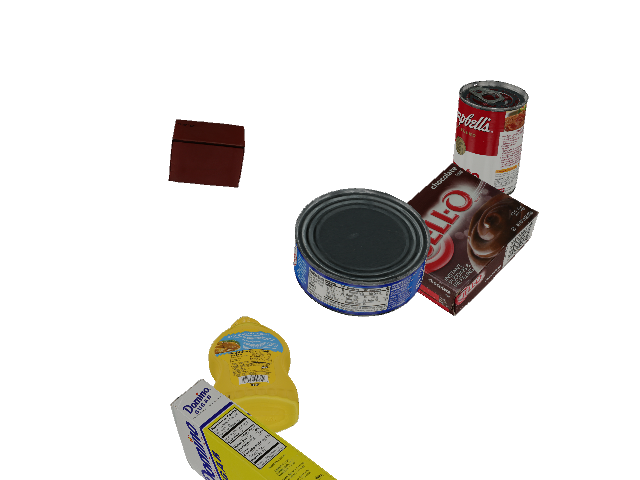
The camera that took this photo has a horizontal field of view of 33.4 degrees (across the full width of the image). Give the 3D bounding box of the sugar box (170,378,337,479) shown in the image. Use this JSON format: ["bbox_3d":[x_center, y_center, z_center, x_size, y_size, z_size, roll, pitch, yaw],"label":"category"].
[{"bbox_3d":[-0.051,0.199,0.905,0.176,0.093,0.048,27,52,35],"label":"sugar box"}]

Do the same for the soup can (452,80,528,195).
[{"bbox_3d":[0.169,-0.101,1.075,0.068,0.102,0.068,1,32,-1],"label":"soup can"}]

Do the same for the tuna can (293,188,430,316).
[{"bbox_3d":[0.026,0.007,0.680,0.086,0.034,0.086,2,44,-2],"label":"tuna can"}]

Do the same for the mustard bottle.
[{"bbox_3d":[-0.082,0.147,1.244,0.096,0.058,0.191,-4,30,-6],"label":"mustard bottle"}]

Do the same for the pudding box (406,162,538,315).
[{"bbox_3d":[0.109,-0.003,0.875,0.090,0.039,0.113,34,56,26],"label":"pudding box"}]

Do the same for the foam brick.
[{"bbox_3d":[-0.122,-0.095,1.155,0.078,0.051,0.053,5,30,-6],"label":"foam brick"}]
